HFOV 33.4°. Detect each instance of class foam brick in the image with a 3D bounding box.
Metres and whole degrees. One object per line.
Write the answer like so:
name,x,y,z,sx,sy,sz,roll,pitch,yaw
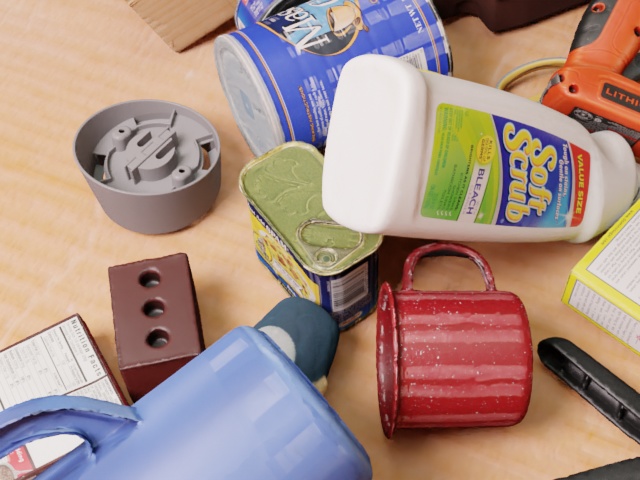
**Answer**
foam brick,-0.102,0.056,0.681,0.053,0.051,0.078,-11,56,-5

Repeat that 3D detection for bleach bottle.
bleach bottle,0.121,-0.049,0.665,0.250,0.102,0.068,1,14,-37

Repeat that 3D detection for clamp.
clamp,0.193,0.132,0.620,0.171,0.039,0.120,19,61,15

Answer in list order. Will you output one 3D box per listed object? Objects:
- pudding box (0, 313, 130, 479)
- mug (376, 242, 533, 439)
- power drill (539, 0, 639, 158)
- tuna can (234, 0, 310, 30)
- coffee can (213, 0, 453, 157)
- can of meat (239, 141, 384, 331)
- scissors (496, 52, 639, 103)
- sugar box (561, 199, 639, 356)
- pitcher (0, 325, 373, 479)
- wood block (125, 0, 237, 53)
pudding box,-0.179,0.109,0.658,0.113,0.039,0.090,-25,58,-15
mug,0.078,0.059,0.641,0.081,0.093,0.117,0,81,-3
power drill,0.246,-0.149,0.741,0.184,0.057,0.187,21,76,5
tuna can,-0.019,-0.171,0.806,0.086,0.086,0.034,-24,60,-13
coffee can,0.009,-0.122,0.761,0.140,0.103,0.103,-25,59,-13
can of meat,-0.004,0.001,0.692,0.057,0.084,0.102,-32,60,-17
scissors,0.229,-0.108,0.770,0.202,0.016,0.096,-8,63,12
sugar box,0.251,0.051,0.668,0.176,0.048,0.093,39,65,21
pitcher,-0.100,0.149,0.535,0.242,0.149,0.145,-40,67,-8
wood block,-0.058,-0.247,0.812,0.206,0.090,0.090,-30,57,11
